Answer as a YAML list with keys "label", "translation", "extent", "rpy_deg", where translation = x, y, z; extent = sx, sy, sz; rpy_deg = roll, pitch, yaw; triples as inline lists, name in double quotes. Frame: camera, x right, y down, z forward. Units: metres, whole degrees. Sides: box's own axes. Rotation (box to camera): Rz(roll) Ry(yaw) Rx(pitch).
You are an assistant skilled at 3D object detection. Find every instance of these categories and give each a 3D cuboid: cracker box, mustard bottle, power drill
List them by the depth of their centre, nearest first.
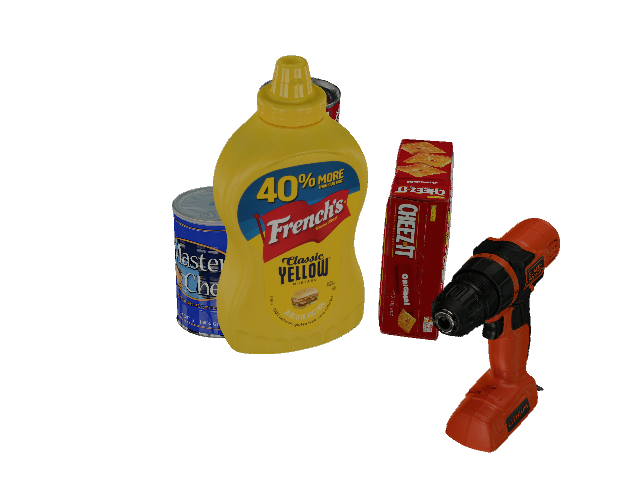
- label: "mustard bottle"
  translation: [-0.018, -0.022, 0.663]
  extent: [0.096, 0.192, 0.058]
  rpy_deg: [-10, 33, -17]
- label: "power drill"
  translation: [0.151, 0.090, 0.941]
  extent: [0.057, 0.188, 0.184]
  rpy_deg: [21, 34, 32]
- label: "cracker box"
  translation: [0.111, -0.008, 1.217]
  extent: [0.072, 0.164, 0.213]
  rpy_deg: [5, 22, 7]

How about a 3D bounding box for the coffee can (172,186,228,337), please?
- label: "coffee can"
  translation: [-0.110, 0.022, 1.181]
  extent: [0.103, 0.140, 0.103]
  rpy_deg: [1, 23, -1]

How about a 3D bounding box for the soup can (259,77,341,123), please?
- label: "soup can"
  translation: [-0.019, -0.079, 0.906]
  extent: [0.068, 0.102, 0.068]
  rpy_deg: [2, 30, -1]
